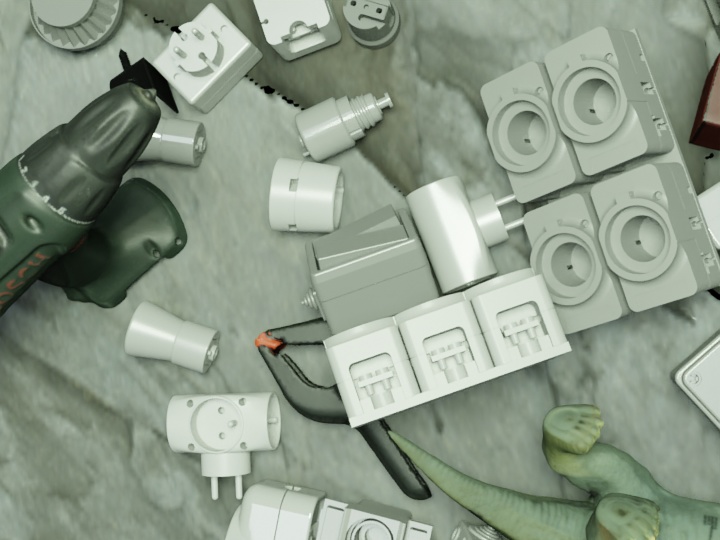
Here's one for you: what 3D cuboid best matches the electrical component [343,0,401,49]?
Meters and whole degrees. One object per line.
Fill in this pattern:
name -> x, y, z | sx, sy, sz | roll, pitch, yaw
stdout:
electrical component -> 0.008, -0.191, 0.807 | 0.040, 0.046, 0.040 | -1, 87, 9

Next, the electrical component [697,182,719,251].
electrical component -> 0.275, -0.030, 0.752 | 0.066, 0.047, 0.076 | -33, 82, 6

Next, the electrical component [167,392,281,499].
electrical component -> -0.101, 0.132, 0.807 | 0.077, 0.044, 0.079 | -3, 86, 9

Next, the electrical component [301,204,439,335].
electrical component -> 0.000, 0.000, 0.774 | 0.096, 0.061, 0.061 | -20, 116, 2

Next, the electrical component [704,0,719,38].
electrical component -> 0.295, -0.196, 0.757 | 0.089, 0.050, 0.055 | -20, 83, 8

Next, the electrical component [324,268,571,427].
electrical component -> 0.057, 0.053, 0.733 | 0.150, 0.089, 0.061 | -19, 81, -1

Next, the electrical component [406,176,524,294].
electrical component -> 0.084, -0.032, 0.786 | 0.079, 0.043, 0.077 | -22, 84, 7

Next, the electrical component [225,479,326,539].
electrical component -> -0.065, 0.206, 0.792 | 0.059, 0.054, 0.095 | 10, 88, 10

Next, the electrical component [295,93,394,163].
electrical component -> -0.012, -0.111, 0.809 | 0.078, 0.040, 0.040 | -24, 83, 7

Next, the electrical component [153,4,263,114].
electrical component -> -0.120, -0.163, 0.811 | 0.066, 0.077, 0.047 | -45, 81, 4

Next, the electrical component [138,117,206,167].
electrical component -> -0.153, -0.101, 0.832 | 0.065, 0.044, 0.044 | 9, 88, 5

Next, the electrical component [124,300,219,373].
electrical component -> -0.141, 0.054, 0.821 | 0.065, 0.044, 0.044 | 18, 90, 5

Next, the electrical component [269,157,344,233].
electrical component -> -0.039, -0.054, 0.803 | 0.047, 0.055, 0.055 | 6, 88, 6

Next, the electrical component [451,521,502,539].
electrical component -> 0.076, 0.230, 0.746 | 0.048, 0.099, 0.099 | 27, 91, -3

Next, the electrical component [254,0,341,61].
electrical component -> -0.053, -0.211, 0.813 | 0.050, 0.056, 0.089 | -19, 84, 8

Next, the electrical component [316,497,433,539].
electrical component -> 0.002, 0.231, 0.775 | 0.079, 0.063, 0.121 | 12, 89, 10

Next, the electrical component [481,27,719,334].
electrical component -> 0.164, -0.060, 0.744 | 0.105, 0.060, 0.186 | -23, 82, 37

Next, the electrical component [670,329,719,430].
electrical component -> 0.291, 0.077, 0.739 | 0.109, 0.056, 0.108 | -43, 81, 5
